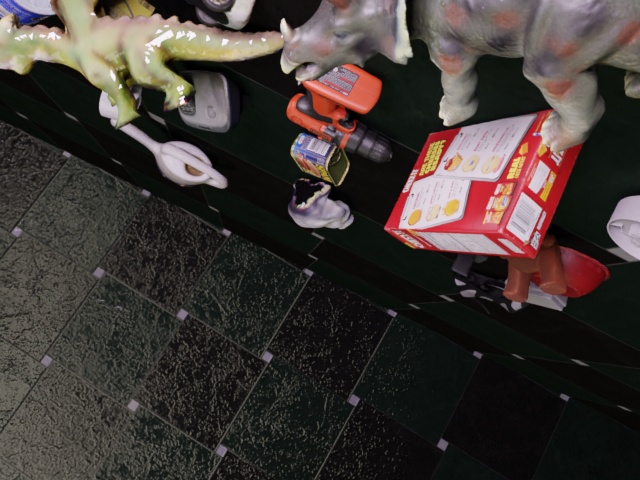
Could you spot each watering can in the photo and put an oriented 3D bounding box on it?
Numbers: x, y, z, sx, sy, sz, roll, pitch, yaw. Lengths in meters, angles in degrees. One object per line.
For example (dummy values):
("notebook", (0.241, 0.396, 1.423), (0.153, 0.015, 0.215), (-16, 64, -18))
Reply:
("watering can", (-0.419, -0.236, 1.447), (0.345, 0.105, 0.224), (29, 169, -19))

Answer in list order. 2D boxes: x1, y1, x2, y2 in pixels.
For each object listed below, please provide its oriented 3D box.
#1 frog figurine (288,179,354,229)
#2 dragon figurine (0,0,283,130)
("frog figurine", (0.004, -0.063, 1.255), (0.137, 0.125, 0.156), (-6, 139, 33))
("dragon figurine", (-0.272, -0.296, 0.699), (0.408, 0.125, 0.238), (-17, 126, 17))
